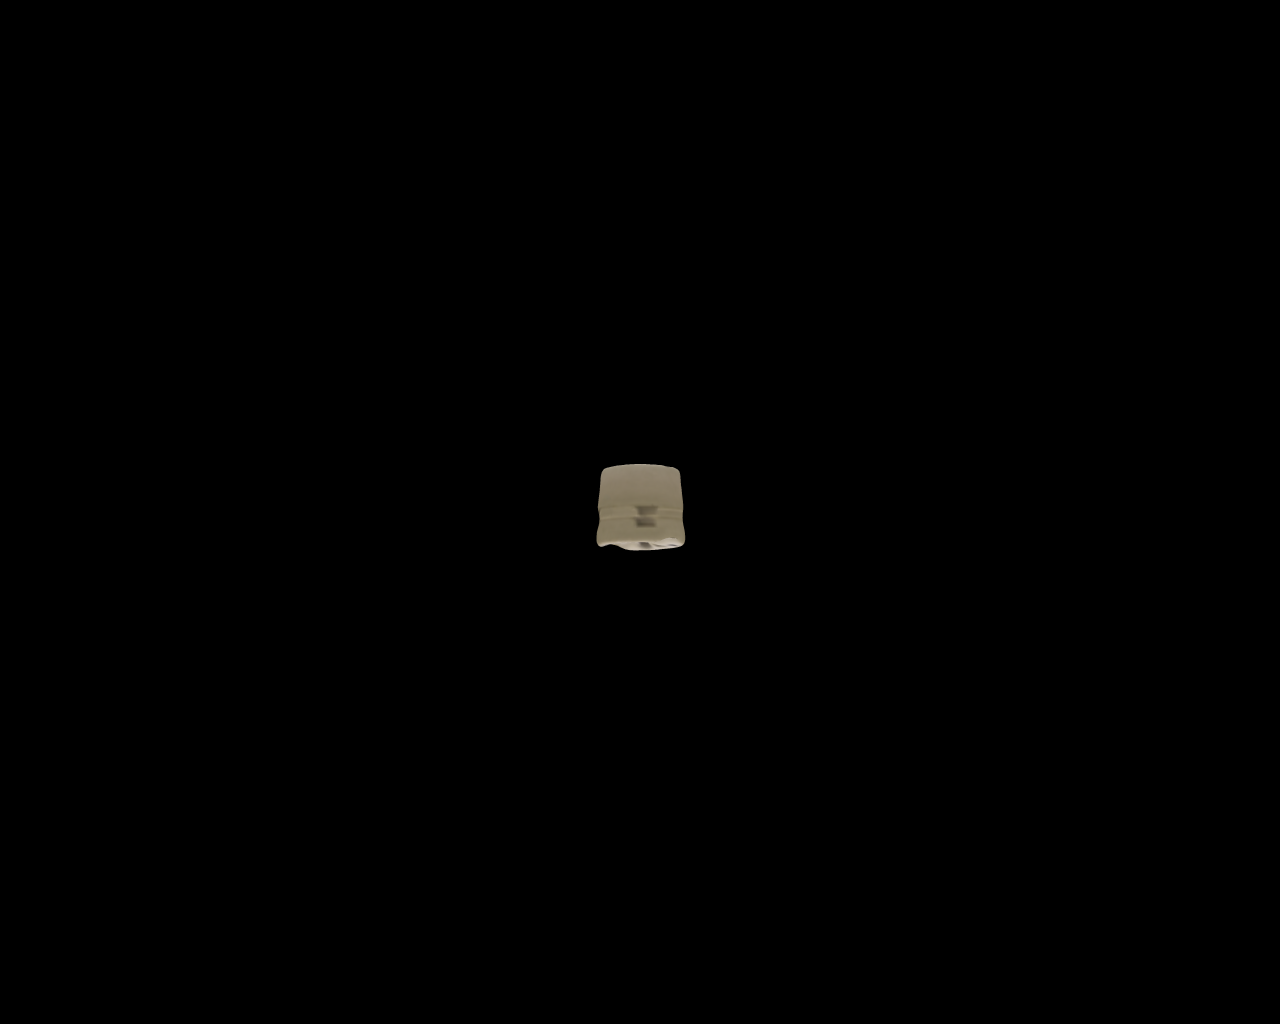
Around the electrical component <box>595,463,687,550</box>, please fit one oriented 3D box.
[{"bbox_3d":[0.001,-0.003,0.650,0.055,0.047,0.055,0,-7,0],"label":"electrical component"}]
